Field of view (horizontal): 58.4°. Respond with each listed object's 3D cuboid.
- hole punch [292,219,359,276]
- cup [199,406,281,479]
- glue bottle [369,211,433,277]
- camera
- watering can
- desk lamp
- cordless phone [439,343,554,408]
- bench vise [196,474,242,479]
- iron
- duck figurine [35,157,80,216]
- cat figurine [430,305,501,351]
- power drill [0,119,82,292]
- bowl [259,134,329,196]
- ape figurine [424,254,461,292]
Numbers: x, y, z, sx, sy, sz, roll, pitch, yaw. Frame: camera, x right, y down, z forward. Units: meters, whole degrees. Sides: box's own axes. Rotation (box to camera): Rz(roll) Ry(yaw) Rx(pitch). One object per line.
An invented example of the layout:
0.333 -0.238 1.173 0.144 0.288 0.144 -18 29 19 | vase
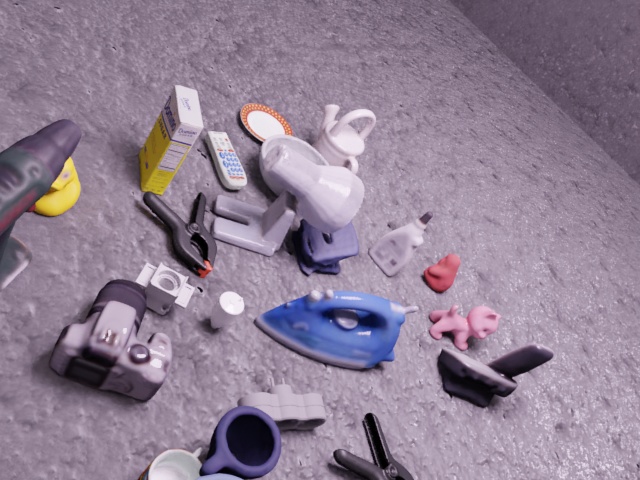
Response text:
0.010 0.004 1.099 0.101 0.091 0.108 6 51 -35 | hole punch
-0.118 0.281 0.741 0.118 0.094 0.091 -22 70 -47 | cup
0.174 -0.001 1.170 0.078 0.173 0.037 51 41 12 | glue bottle
-0.262 0.122 0.767 0.143 0.100 0.137 25 42 -18 | camera
0.043 -0.218 1.247 0.172 0.193 0.101 51 40 11 | watering can
-0.057 -0.067 1.014 0.204 0.213 0.118 18 45 -25 | desk lamp
0.329 0.226 1.077 0.148 0.184 0.094 23 43 -21 | cordless phone
-0.077 0.313 0.648 0.208 0.219 0.121 0 54 -39 | bench vise
0.036 0.128 0.966 0.259 0.141 0.118 15 46 -28 | iron
-0.399 -0.099 0.870 0.078 0.086 0.104 21 43 -22 | duck figurine
0.305 0.165 1.167 0.128 0.117 0.067 24 43 -20 | cat figurine
-0.394 -0.031 0.715 0.076 0.208 0.230 33 40 -10 | power drill
-0.060 -0.134 1.181 0.168 0.074 0.167 22 43 -22 | bowl
0.273 0.064 1.253 0.078 0.092 0.076 8 49 -33 | ape figurine
